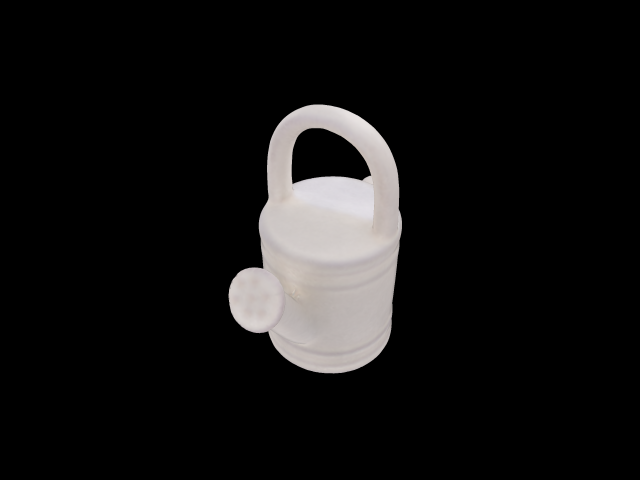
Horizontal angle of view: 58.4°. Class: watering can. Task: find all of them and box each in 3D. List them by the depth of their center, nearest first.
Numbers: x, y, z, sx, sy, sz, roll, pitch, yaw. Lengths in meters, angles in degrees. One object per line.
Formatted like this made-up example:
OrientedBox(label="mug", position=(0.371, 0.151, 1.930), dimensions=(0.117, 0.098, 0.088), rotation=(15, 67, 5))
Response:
OrientedBox(label="watering can", position=(0.006, 0.002, 0.399), dimensions=(0.101, 0.194, 0.173), rotation=(6, 41, 7))
